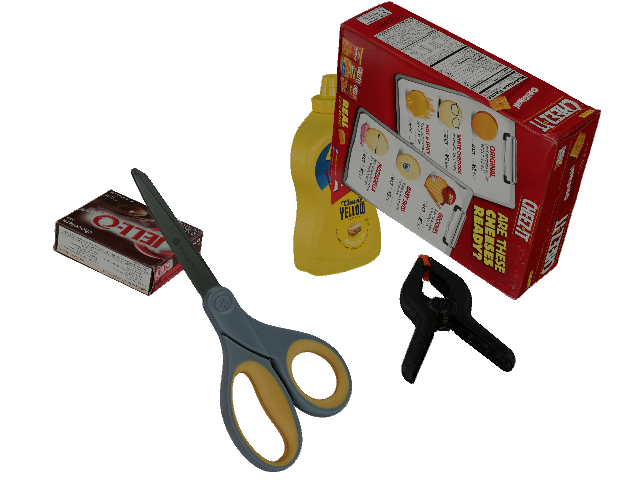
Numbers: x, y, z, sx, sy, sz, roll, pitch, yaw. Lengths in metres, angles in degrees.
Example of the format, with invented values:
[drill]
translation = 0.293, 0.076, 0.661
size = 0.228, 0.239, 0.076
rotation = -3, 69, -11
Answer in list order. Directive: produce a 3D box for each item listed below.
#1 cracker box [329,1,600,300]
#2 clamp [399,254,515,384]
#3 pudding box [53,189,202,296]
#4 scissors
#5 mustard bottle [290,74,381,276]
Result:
[cracker box]
translation = 0.108, -0.077, 0.876
size = 0.214, 0.164, 0.072
rotation = 35, 51, 29
[clamp]
translation = 0.142, 0.084, 1.154
size = 0.120, 0.171, 0.039
rotation = 4, -44, -7
[pudding box]
translation = -0.183, 0.000, 1.020
size = 0.114, 0.039, 0.089
rotation = 22, 29, 17
[scissors]
translation = -0.043, 0.040, 0.658
size = 0.096, 0.202, 0.016
rotation = -17, -3, -28
[mustard bottle]
translation = 0.015, -0.067, 1.050
size = 0.096, 0.192, 0.058
rotation = -16, 22, -36
